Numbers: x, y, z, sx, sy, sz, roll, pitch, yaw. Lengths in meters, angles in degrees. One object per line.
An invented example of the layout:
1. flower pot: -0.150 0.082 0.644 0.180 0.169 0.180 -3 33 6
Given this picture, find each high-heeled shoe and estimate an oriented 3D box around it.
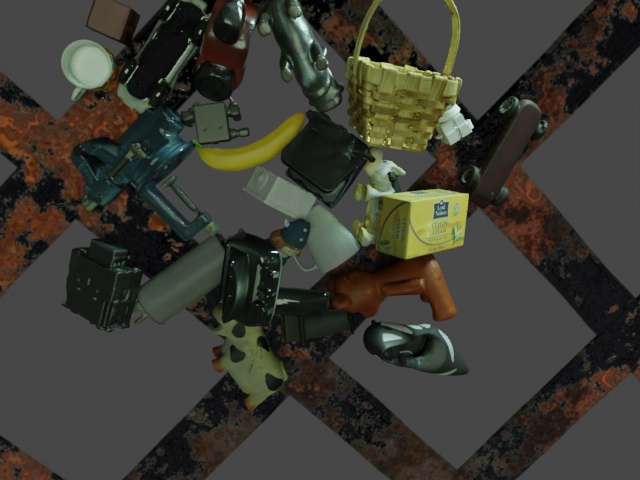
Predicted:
1. high-heeled shoe: 0.185 0.207 0.961 0.249 0.145 0.086 25 99 -11

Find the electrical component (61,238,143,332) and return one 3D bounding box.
1. electrical component: -0.354 0.067 0.875 0.115 0.058 0.134 20 102 24

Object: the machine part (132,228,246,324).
1. machine part: -0.220 0.065 0.909 0.243 0.079 0.079 -35 105 0

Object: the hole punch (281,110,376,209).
1. hole punch: 0.009 -0.128 0.885 0.142 0.092 0.116 38 75 15

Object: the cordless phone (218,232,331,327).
1. cordless phone: -0.064 0.069 0.857 0.184 0.089 0.146 5 114 -15

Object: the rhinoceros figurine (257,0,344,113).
1. rhinoceros figurine: -0.027 -0.285 0.840 0.073 0.112 0.190 -25 116 13

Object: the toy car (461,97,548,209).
1. toy car: 0.321 -0.152 0.946 0.089 0.053 0.202 27 94 -24

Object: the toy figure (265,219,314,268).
1. toy figure: -0.065 0.013 0.891 0.064 0.154 0.058 -18 79 -44

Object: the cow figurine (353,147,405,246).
1. cow figurine: 0.112 -0.075 0.927 0.098 0.068 0.167 0 106 -14

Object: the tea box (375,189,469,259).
1. tea box: 0.174 -0.031 0.904 0.169 0.068 0.098 -11 110 -41

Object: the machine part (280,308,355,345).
1. machine part: -0.005 0.147 0.978 0.139 0.039 0.084 -3 97 -6

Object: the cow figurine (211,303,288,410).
1. cow figurine: -0.125 0.188 0.946 0.127 0.085 0.194 -32 108 -2

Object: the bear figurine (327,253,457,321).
1. bear figurine: 0.120 0.095 0.942 0.196 0.120 0.131 -24 108 0

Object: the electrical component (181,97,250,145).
1. electrical component: -0.171 -0.194 0.870 0.102 0.045 0.078 -14 96 -3

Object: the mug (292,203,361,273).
1. mug: -0.002 -0.003 0.929 0.109 0.081 0.107 -31 95 10

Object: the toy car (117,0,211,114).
1. toy car: -0.241 -0.290 0.838 0.073 0.056 0.201 35 95 -7

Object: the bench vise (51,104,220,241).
1. bench vise: -0.265 -0.083 0.849 0.223 0.129 0.240 -42 98 3

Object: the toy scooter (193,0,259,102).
1. toy scooter: -0.138 -0.306 0.808 0.075 0.184 0.135 16 59 -13
